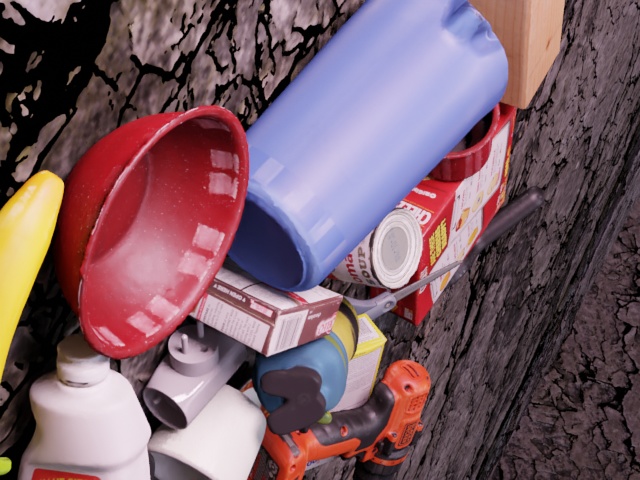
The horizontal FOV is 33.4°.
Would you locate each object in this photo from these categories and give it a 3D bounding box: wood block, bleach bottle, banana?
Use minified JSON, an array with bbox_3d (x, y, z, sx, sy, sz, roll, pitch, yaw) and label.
[{"bbox_3d":[0.181,-0.232,1.033,0.090,0.090,0.206,-57,158,-21],"label":"wood block"},{"bbox_3d":[-0.158,0.170,0.692,0.068,0.103,0.251,-46,147,-55],"label":"bleach bottle"},{"bbox_3d":[-0.180,0.058,0.576,0.069,0.037,0.198,-59,168,-68],"label":"banana"}]

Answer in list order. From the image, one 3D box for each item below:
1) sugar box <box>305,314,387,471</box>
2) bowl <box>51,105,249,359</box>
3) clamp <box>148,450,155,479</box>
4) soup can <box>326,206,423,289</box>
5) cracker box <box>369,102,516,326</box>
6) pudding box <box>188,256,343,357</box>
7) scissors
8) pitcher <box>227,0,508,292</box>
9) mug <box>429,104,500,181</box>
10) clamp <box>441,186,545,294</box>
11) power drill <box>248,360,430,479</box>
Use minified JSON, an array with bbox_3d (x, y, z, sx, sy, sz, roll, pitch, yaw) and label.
[{"bbox_3d":[0.004,0.158,1.068,0.093,0.048,0.176,-16,140,-27],"label":"sugar box"},{"bbox_3d":[-0.108,-0.013,0.634,0.162,0.055,0.162,-50,155,-34],"label":"bowl"},{"bbox_3d":[-0.148,0.202,0.811,0.120,0.039,0.171,-45,152,-48],"label":"clamp"},{"bbox_3d":[0.025,0.002,0.881,0.068,0.102,0.068,-10,104,-47],"label":"soup can"},{"bbox_3d":[0.133,-0.038,1.168,0.213,0.072,0.164,-51,155,-30],"label":"cracker box"},{"bbox_3d":[-0.046,0.045,0.803,0.113,0.090,0.039,-5,117,-66],"label":"pudding box"},{"bbox_3d":[0.054,0.056,1.059,0.201,0.016,0.096,-37,142,-6],"label":"scissors"},{"bbox_3d":[0.020,-0.074,0.796,0.242,0.145,0.149,-48,142,-29],"label":"pitcher"},{"bbox_3d":[0.128,-0.120,1.058,0.081,0.093,0.117,66,16,-70],"label":"mug"},{"bbox_3d":[0.174,0.010,1.288,0.209,0.036,0.165,-46,-169,-28],"label":"clamp"},{"bbox_3d":[0.015,0.211,1.044,0.187,0.057,0.185,-17,135,-36],"label":"power drill"}]
